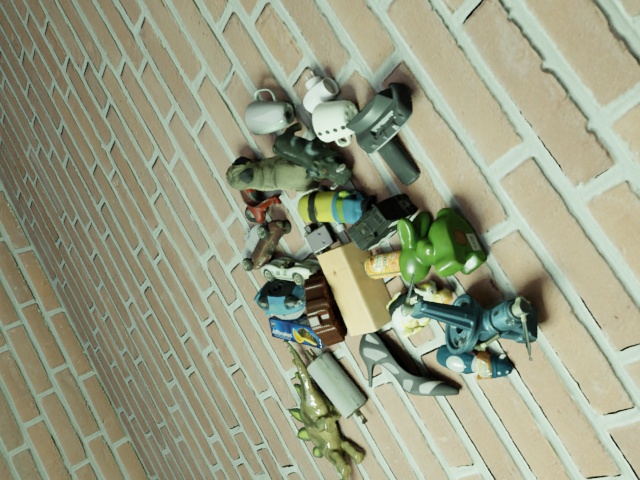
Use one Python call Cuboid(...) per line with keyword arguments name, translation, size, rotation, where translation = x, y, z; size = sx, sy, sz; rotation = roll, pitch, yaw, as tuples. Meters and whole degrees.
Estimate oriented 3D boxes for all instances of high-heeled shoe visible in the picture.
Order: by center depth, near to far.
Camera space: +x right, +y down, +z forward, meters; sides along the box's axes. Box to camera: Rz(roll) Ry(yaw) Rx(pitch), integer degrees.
Cuboid(name="high-heeled shoe", translation=(0.205, 0.283, 1.254), size=(0.249, 0.086, 0.145), rotation=(0, 76, 27))

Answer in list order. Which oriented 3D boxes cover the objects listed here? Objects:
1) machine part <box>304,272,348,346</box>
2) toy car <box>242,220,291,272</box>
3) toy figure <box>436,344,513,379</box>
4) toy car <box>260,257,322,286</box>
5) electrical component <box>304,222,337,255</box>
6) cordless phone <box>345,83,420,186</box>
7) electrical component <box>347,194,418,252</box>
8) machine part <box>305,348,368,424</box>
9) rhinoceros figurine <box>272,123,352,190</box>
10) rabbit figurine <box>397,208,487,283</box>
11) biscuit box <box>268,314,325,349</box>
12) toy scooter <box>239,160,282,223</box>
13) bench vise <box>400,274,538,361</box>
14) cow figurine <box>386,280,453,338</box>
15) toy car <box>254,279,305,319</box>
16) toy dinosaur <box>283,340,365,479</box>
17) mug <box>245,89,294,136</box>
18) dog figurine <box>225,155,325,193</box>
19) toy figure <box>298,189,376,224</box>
Cuboid(name="machine part", translation=(0.017, 0.164, 1.297), size=(0.056, 0.179, 0.179), rotation=(-17, 95, 14))
Cuboid(name="toy car", translation=(-0.144, 0.021, 1.453), size=(0.053, 0.089, 0.202), rotation=(50, 133, 22))
Cuboid(name="toy figure", translation=(0.320, 0.256, 1.118), size=(0.155, 0.058, 0.064), rotation=(7, 140, 41))
Cuboid(name="toy car", translation=(-0.076, 0.078, 1.421), size=(0.202, 0.073, 0.056), rotation=(4, 112, 44))
Cuboid(name="electrical component", translation=(-0.001, -0.003, 1.339), size=(0.078, 0.045, 0.102), rotation=(-37, 81, 17))
Cuboid(name="cordless phone", translation=(0.157, -0.206, 1.086), size=(0.184, 0.089, 0.146), rotation=(51, 134, 0))
Cuboid(name="electrical component", translation=(0.127, -0.033, 1.145), size=(0.058, 0.115, 0.134), rotation=(56, 134, 15))
Cuboid(name="machine part", translation=(0.045, 0.384, 1.428), size=(0.243, 0.079, 0.079), rotation=(48, 134, 18))
Cuboid(name="rhinoceros figurine", translation=(-0.014, -0.188, 1.215), size=(0.190, 0.112, 0.073), rotation=(29, 132, 4))
Cuboid(name="rabbit figurine", translation=(0.214, 0.021, 1.076), size=(0.170, 0.121, 0.159), rotation=(-37, 73, 43))
Cuboid(name="biscuit box", translation=(-0.053, 0.244, 1.477), size=(0.203, 0.059, 0.062), rotation=(3, 109, 44))
Cuboid(name="toy scooter", translation=(-0.162, -0.135, 1.418), size=(0.135, 0.075, 0.183), rotation=(-2, 108, 45))
Cuboid(name="bench vise", translation=(0.276, 0.150, 1.014), size=(0.223, 0.241, 0.129), rotation=(132, 151, -72))
Cuboid(name="cow figurine", translation=(0.215, 0.136, 1.167), size=(0.098, 0.068, 0.167), rotation=(56, 135, 20))
Cuboid(name="toy car", translation=(-0.090, 0.164, 1.463), size=(0.162, 0.109, 0.102), rotation=(0, 130, 33))
Cuboid(name="toy dinosaur", translation=(-0.003, 0.494, 1.505), size=(0.199, 0.105, 0.471), rotation=(-12, 93, 50))
Cuboid(name="mug", translation=(-0.117, -0.312, 1.304), size=(0.107, 0.081, 0.109), rotation=(2, 102, 32))
Cuboid(name="dog figurine", translation=(-0.106, -0.150, 1.272), size=(0.173, 0.190, 0.121), rotation=(5, 110, 42))
Cuboid(name="toy figure", translation=(0.034, -0.077, 1.226), size=(0.180, 0.089, 0.082), rotation=(6, 94, 31))
